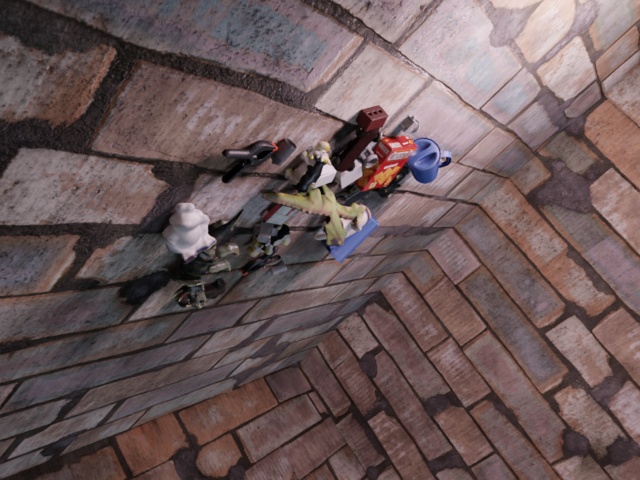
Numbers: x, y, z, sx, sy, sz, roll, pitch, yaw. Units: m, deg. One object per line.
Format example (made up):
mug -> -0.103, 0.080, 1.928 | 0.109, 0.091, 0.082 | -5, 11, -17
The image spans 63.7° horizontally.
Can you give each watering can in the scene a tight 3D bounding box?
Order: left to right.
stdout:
watering can -> 0.112, -0.064, 2.004 | 0.227, 0.103, 0.346 | -33, -167, -31

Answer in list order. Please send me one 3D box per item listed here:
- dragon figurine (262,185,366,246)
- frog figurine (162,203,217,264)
dragon figurine -> 0.005, -0.086, 1.705 | 0.414, 0.245, 0.120 | -18, 158, -46
frog figurine -> -0.374, -0.036, 1.425 | 0.138, 0.125, 0.156 | -24, 122, -8
